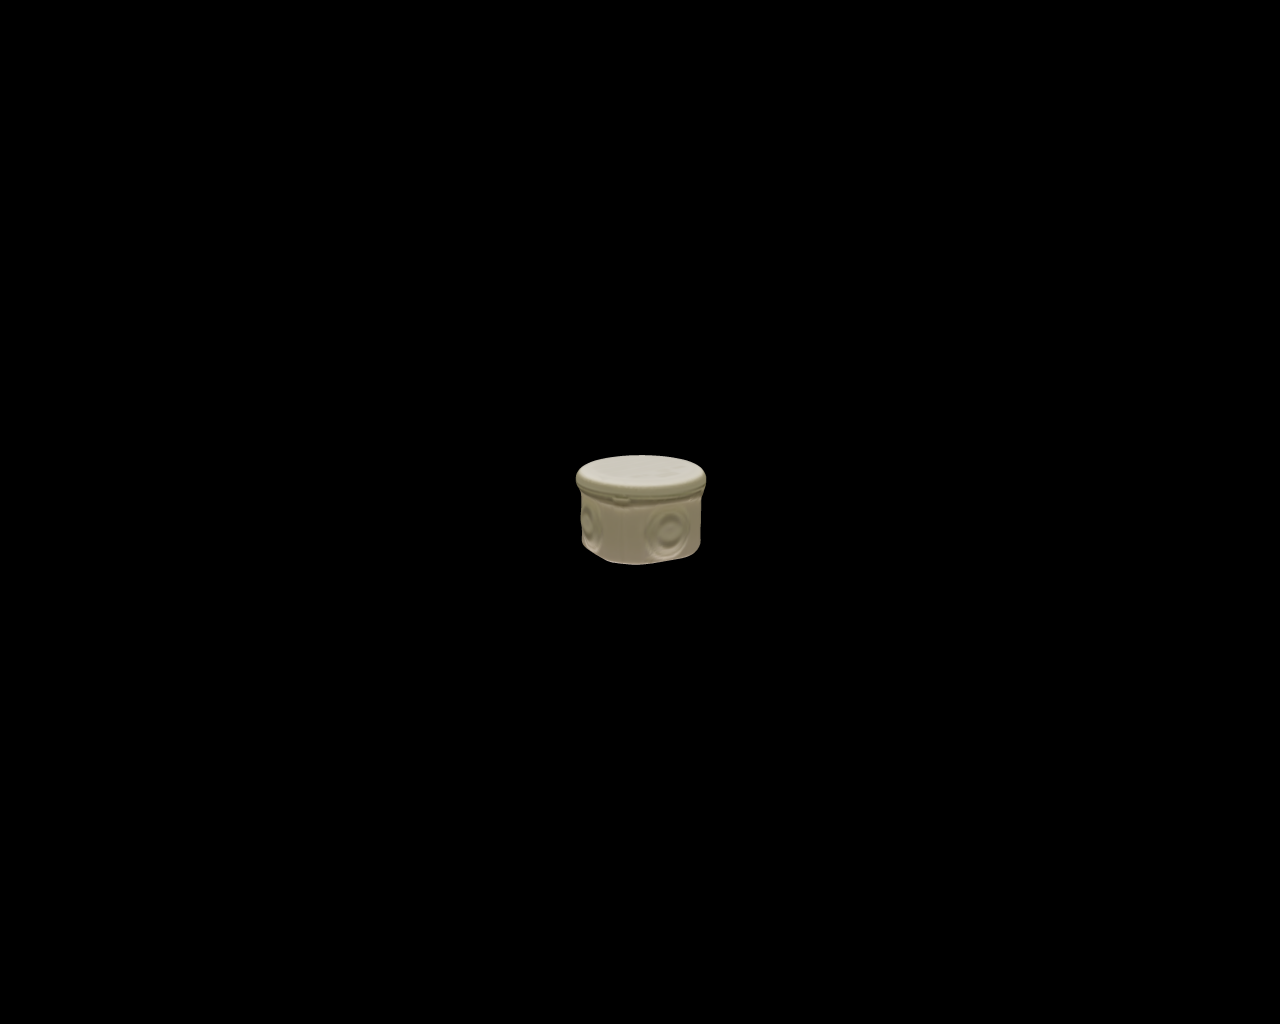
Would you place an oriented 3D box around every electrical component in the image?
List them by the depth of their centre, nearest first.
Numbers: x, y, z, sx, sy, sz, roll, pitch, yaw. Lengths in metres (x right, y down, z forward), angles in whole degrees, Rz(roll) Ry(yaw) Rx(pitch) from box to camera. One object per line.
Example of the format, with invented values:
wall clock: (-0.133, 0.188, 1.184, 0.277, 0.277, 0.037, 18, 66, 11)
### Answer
electrical component: (0.001, -0.003, 0.650, 0.080, 0.051, 0.080, 0, 16, 0)
